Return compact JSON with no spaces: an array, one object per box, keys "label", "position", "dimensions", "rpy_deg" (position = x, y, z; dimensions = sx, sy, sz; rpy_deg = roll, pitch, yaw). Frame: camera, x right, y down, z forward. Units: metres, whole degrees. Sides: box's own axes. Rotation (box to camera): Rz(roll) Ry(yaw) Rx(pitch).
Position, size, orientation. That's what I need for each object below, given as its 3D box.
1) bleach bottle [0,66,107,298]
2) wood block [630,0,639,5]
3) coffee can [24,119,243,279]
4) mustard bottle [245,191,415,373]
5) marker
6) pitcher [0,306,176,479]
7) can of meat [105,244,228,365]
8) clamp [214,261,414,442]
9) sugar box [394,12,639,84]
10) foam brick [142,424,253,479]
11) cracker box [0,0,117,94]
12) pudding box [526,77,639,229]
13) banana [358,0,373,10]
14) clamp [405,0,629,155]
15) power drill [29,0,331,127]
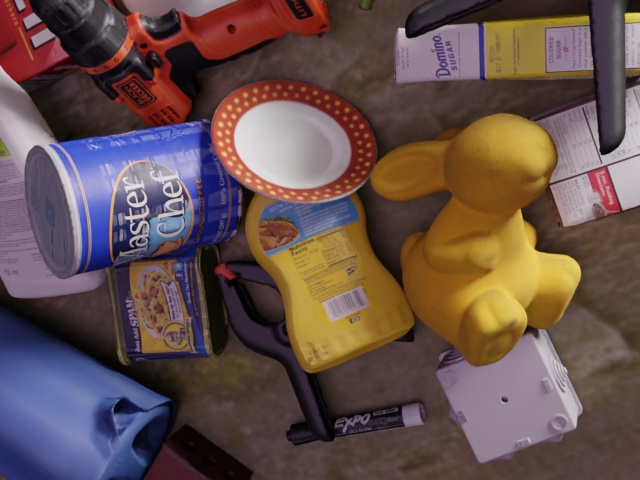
[{"label":"bleach bottle","position":[-0.253,-0.072,0.864],"dimensions":[0.103,0.068,0.251],"rpy_deg":[-7,121,17]},{"label":"wood block","position":[0.187,-0.231,0.744],"dimensions":[0.206,0.090,0.091],"rpy_deg":[26,105,10]},{"label":"coffee can","position":[-0.145,-0.034,0.832],"dimensions":[0.103,0.140,0.103],"rpy_deg":[30,126,51]},{"label":"mustard bottle","position":[-0.006,0.001,0.843],"dimensions":[0.096,0.058,0.192],"rpy_deg":[-23,78,-7]},{"label":"marker","position":[0.028,0.155,0.896],"dimensions":[0.121,0.020,0.020],"rpy_deg":[-13,96,18]},{"label":"pitcher","position":[-0.258,0.145,0.929],"dimensions":[0.243,0.145,0.149],"rpy_deg":[30,94,13]},{"label":"can of meat","position":[-0.127,0.052,0.903],"dimensions":[0.084,0.057,0.102],"rpy_deg":[-4,99,14]},{"label":"clamp","position":[-0.009,0.068,0.882],"dimensions":[0.120,0.039,0.171],"rpy_deg":[-43,84,3]},{"label":"sugar box","position":[0.147,-0.138,0.770],"dimensions":[0.176,0.093,0.048],"rpy_deg":[2,100,15]},{"label":"foam brick","position":[-0.108,0.210,0.928],"dimensions":[0.078,0.053,0.051],"rpy_deg":[34,107,7]},{"label":"cracker box","position":[-0.291,-0.197,0.896],"dimensions":[0.214,0.072,0.164],"rpy_deg":[-21,94,18]},{"label":"pudding box","position":[0.219,-0.066,0.792],"dimensions":[0.114,0.039,0.090],"rpy_deg":[-19,95,17]},{"label":"banana","position":[-0.019,-0.265,0.824],"dimensions":[0.198,0.037,0.070],"rpy_deg":[42,107,5]},{"label":"clamp","position":[0.161,-0.181,0.692],"dimensions":[0.164,0.036,0.210],"rpy_deg":[26,104,9]},{"label":"power drill","position":[-0.100,-0.172,0.804],"dimensions":[0.188,0.184,0.057],"rpy_deg":[-24,58,14]}]
